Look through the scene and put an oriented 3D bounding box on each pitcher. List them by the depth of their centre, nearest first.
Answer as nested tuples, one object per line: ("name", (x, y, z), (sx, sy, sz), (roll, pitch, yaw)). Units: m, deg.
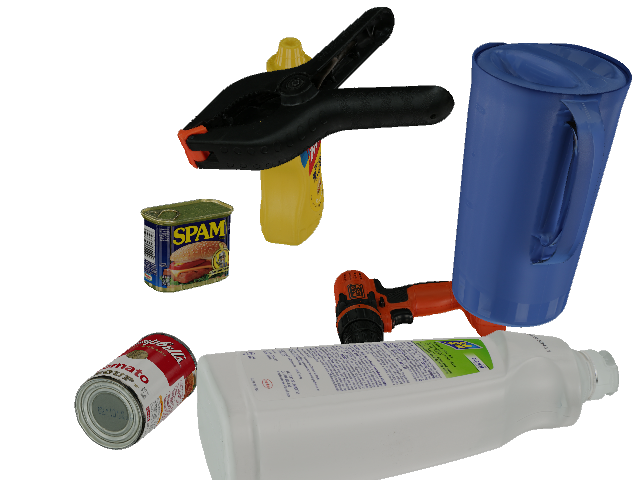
("pitcher", (0.186, -0.043, 0.939), (0.145, 0.243, 0.149), (21, 33, 27))

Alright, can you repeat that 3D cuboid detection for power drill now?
("power drill", (0.110, 0.084, 1.204), (0.187, 0.057, 0.184), (-3, 27, -3))

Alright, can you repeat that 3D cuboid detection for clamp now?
("clamp", (-0.003, -0.084, 0.677), (0.171, 0.039, 0.120), (-30, 39, -7))

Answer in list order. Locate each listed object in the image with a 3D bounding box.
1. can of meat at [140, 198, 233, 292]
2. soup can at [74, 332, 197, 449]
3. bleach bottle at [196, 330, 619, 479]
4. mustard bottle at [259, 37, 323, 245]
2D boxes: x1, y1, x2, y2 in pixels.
("can of meat", (-0.148, 0.005, 1.187), (0.101, 0.084, 0.058), (-12, 23, -39))
("soup can", (-0.158, 0.129, 0.924), (0.069, 0.068, 0.102), (0, 16, 21))
("bleach bottle", (0.059, 0.095, 0.620), (0.250, 0.068, 0.103), (-5, 21, -15))
("mustard bottle", (-0.026, -0.094, 0.954), (0.058, 0.192, 0.096), (9, 42, 10))
